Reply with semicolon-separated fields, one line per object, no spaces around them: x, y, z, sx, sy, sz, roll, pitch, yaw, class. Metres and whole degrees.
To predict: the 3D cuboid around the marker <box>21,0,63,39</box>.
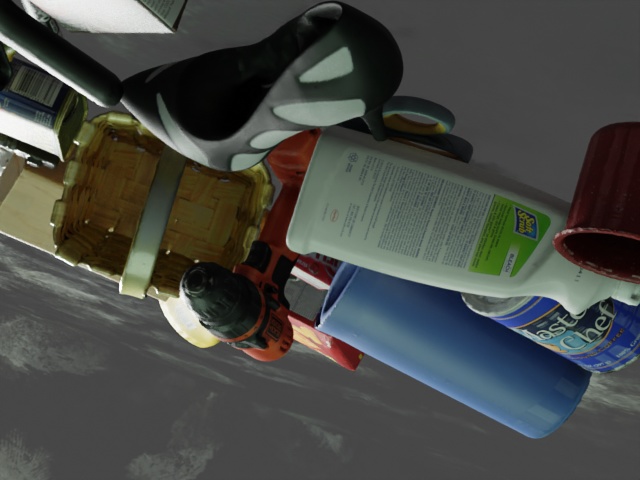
-0.209;-0.175;0.783;0.020;0.020;0.121;18;165;3;marker

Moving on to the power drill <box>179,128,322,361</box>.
-0.046;-0.004;0.867;0.057;0.187;0.184;15;166;18;power drill

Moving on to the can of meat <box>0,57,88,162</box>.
-0.260;-0.122;0.962;0.084;0.057;0.102;22;164;-4;can of meat

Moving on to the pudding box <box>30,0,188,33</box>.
-0.152;-0.172;0.687;0.114;0.039;0.090;7;161;38;pudding box

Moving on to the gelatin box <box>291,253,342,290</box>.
-0.007;0.001;1.054;0.030;0.073;0.089;1;157;47;gelatin box

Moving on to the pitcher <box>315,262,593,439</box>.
0.123;0.086;0.998;0.243;0.145;0.149;31;-170;-4;pitcher

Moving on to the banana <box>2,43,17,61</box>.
-0.335;-0.182;0.887;0.197;0.037;0.070;17;141;-2;banana

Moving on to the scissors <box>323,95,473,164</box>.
0.018;-0.096;0.793;0.202;0.016;0.096;17;163;5;scissors

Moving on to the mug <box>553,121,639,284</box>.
0.217;-0.019;0.698;0.117;0.081;0.093;26;163;-25;mug

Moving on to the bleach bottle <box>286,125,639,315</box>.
0.109;0.000;0.772;0.251;0.102;0.068;20;-172;9;bleach bottle

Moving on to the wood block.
-0.231;-0.028;1.131;0.205;0.091;0.090;26;122;-24;wood block

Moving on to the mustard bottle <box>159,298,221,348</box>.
-0.101;0.060;1.161;0.192;0.058;0.096;-21;105;53;mustard bottle

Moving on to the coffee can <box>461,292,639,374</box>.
0.200;0.039;0.885;0.140;0.103;0.103;28;163;-30;coffee can

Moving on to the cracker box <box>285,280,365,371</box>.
-0.047;0.068;1.280;0.214;0.072;0.164;25;167;18;cracker box

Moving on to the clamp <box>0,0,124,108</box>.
-0.241;-0.166;0.762;0.165;0.036;0.210;15;156;34;clamp
